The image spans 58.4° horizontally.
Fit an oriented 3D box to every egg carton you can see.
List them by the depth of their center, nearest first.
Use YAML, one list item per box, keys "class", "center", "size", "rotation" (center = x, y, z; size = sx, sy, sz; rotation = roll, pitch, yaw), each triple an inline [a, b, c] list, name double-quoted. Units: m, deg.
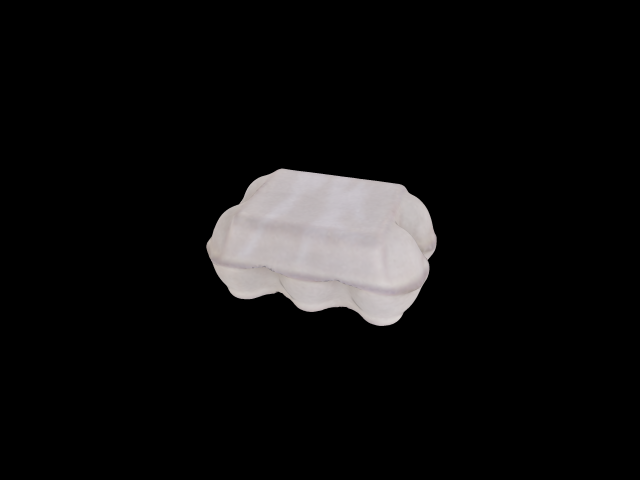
- class: "egg carton"
  center: [0.004, 0.001, 0.400]
  size: [0.150, 0.069, 0.107]
  rotation: [8, 32, 14]
